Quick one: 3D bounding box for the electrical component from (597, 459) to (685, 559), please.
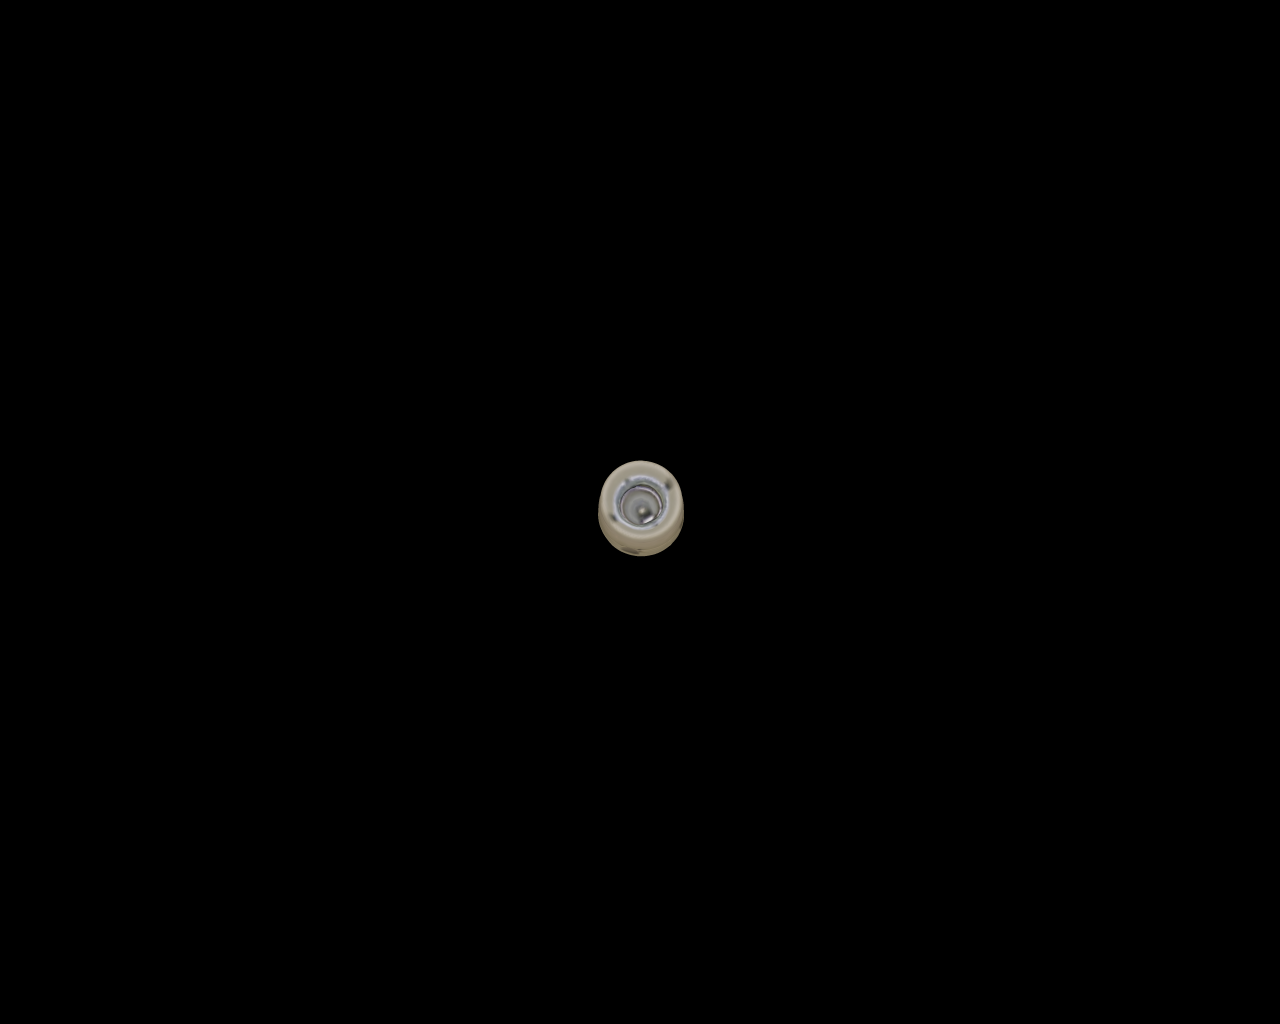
[{"bbox_3d":[0.001,-0.003,0.650,0.055,0.055,0.047,0,-12,0],"label":"electrical component"}]
